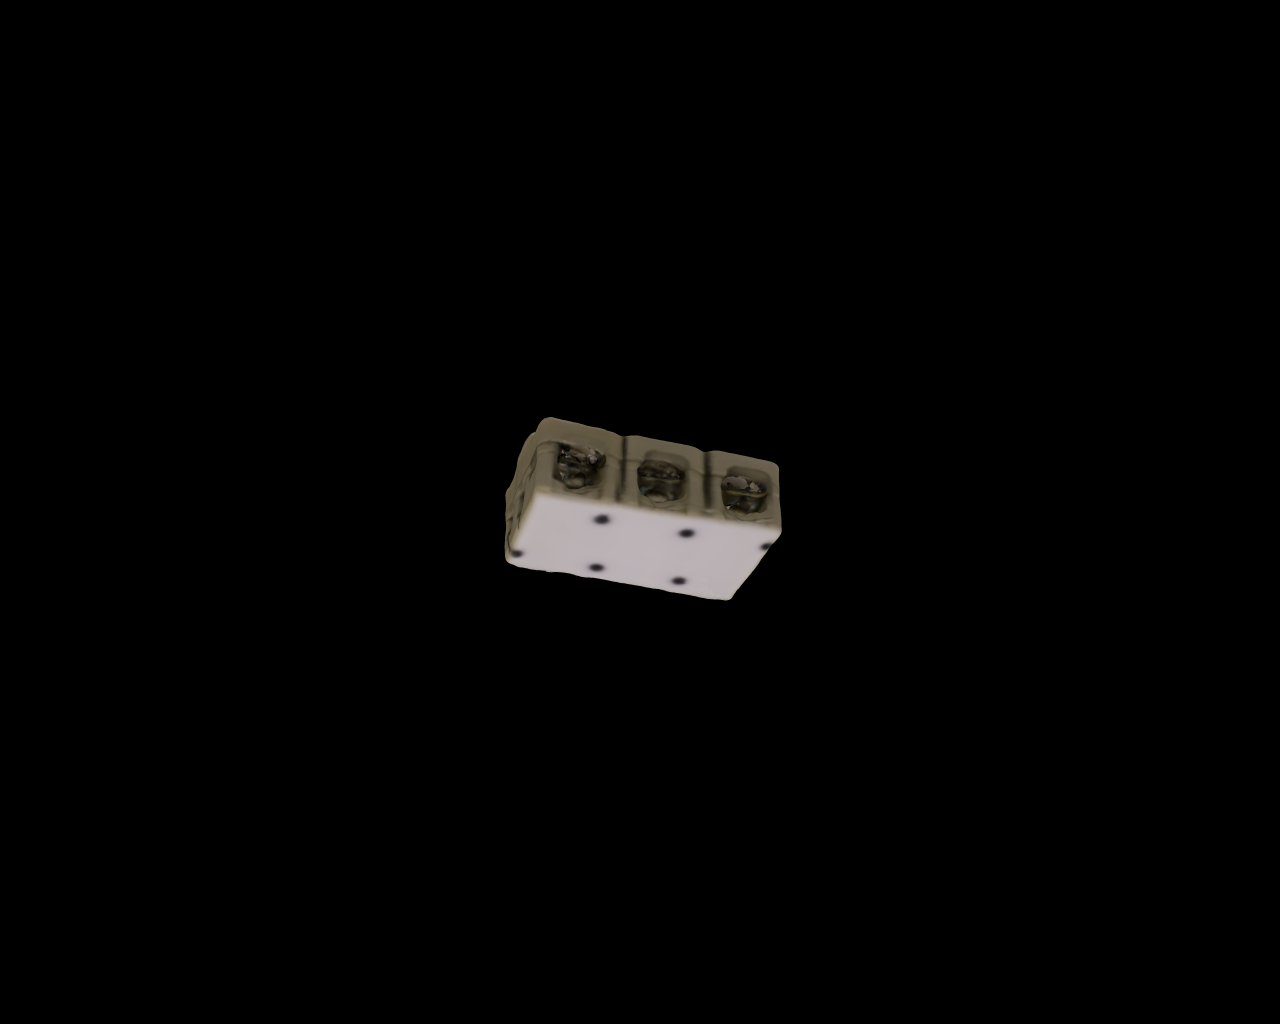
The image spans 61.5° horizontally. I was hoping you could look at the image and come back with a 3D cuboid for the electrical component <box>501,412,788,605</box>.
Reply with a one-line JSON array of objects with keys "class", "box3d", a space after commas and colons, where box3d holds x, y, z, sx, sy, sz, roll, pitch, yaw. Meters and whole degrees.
[{"class": "electrical component", "box3d": [0.001, -0.003, 0.650, 0.150, 0.062, 0.089, 11, -35, -16]}]
